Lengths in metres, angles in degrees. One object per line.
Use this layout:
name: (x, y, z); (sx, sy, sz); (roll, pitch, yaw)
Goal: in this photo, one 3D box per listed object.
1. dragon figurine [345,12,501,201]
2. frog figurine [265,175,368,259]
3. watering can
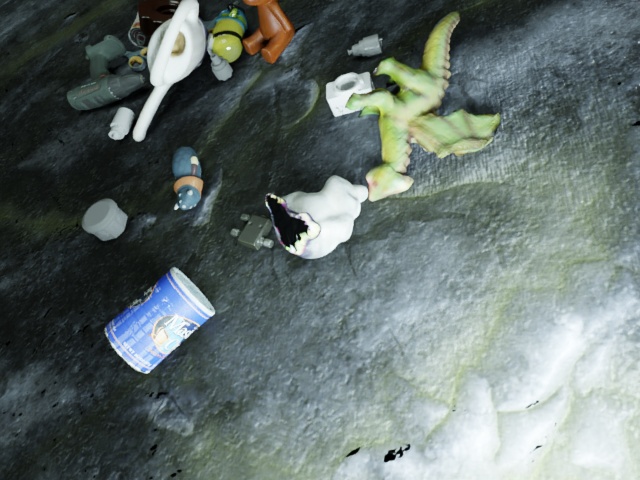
dragon figurine: (0.204, -0.237, 0.917); (0.245, 0.120, 0.413); (39, 79, 20)
frog figurine: (0.003, -0.044, 0.865); (0.138, 0.120, 0.161); (16, 29, 40)
watering can: (-0.357, -0.413, 1.225); (0.342, 0.104, 0.229); (-60, 11, 25)
